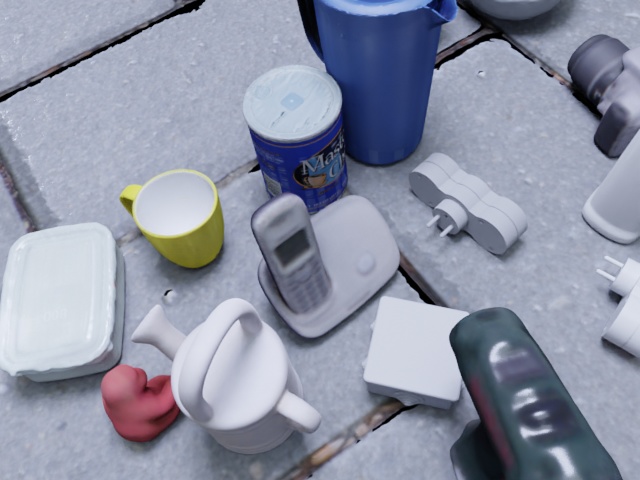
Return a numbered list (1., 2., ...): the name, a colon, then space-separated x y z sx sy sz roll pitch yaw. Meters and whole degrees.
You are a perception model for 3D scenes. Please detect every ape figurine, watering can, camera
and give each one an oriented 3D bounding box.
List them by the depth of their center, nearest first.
1. watering can: -0.082 0.114 0.490 0.172 0.194 0.101 4 61 8
2. ape figurine: -0.174 0.146 0.539 0.077 0.092 0.076 17 63 15
3. camera: 0.375 -0.193 0.675 0.143 0.101 0.136 -25 61 -8

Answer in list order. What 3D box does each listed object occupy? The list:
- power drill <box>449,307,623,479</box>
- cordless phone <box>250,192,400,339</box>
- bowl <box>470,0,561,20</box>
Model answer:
1. power drill: 0.157 0.174 0.424 0.075 0.209 0.229 -16 60 -4
2. cordless phone: 0.005 0.002 0.550 0.148 0.185 0.094 -40 64 -16
3. bowl: 0.270 -0.360 0.796 0.167 0.075 0.167 -2 60 4
